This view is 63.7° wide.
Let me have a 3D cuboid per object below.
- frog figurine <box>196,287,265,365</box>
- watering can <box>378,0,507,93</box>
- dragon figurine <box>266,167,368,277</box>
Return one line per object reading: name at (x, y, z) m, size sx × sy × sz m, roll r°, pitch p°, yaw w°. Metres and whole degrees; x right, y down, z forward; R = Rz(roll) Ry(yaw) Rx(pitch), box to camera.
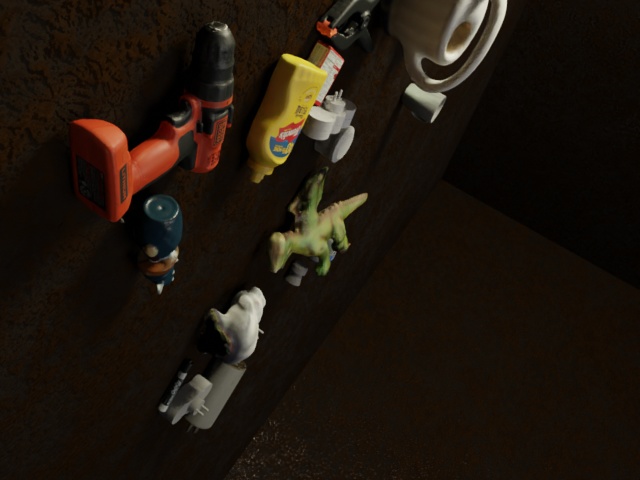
frog figurine at (-0.157, 0.173, 1.056) m, size 0.161 × 0.123 × 0.135 m, roll -23°, pitch 125°, yaw -48°
watering can at (0.226, -0.429, 0.872) m, size 0.105 × 0.227 × 0.341 m, roll -13°, pitch 136°, yaw -46°
dragon figurine at (0.004, -0.059, 1.171) m, size 0.418 × 0.123 × 0.237 m, roll -51°, pitch 157°, yaw -34°
